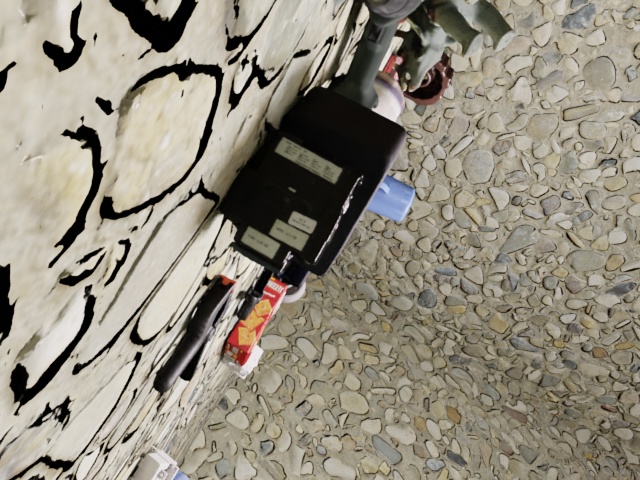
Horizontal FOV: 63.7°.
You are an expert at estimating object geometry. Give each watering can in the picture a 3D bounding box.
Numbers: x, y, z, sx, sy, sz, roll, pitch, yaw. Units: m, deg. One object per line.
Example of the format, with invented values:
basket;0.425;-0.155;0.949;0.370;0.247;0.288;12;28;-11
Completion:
watering can;0.060;-0.181;0.845;0.225;0.104;0.346;-60;179;-3

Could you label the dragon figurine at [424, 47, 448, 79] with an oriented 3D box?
dragon figurine;0.313;-0.613;1.435;0.402;0.122;0.248;121;-16;-58
